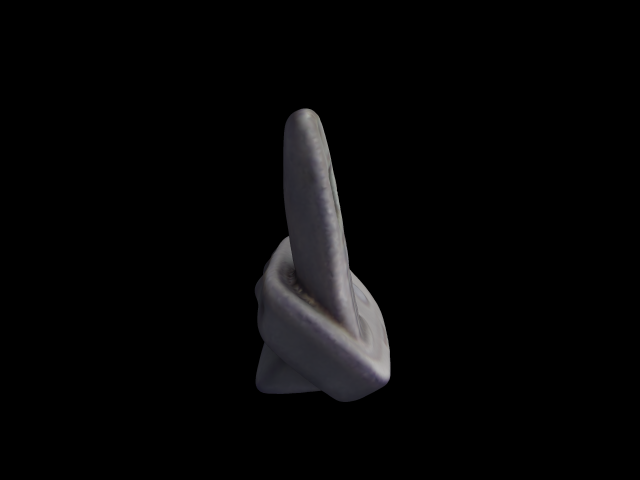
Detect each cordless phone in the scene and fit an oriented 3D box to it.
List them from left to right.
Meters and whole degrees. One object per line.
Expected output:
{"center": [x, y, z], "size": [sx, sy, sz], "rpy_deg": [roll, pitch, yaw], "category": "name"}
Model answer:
{"center": [0.004, 0.001, 0.400], "size": [0.094, 0.185, 0.147], "rpy_deg": [0, 15, 0], "category": "cordless phone"}
